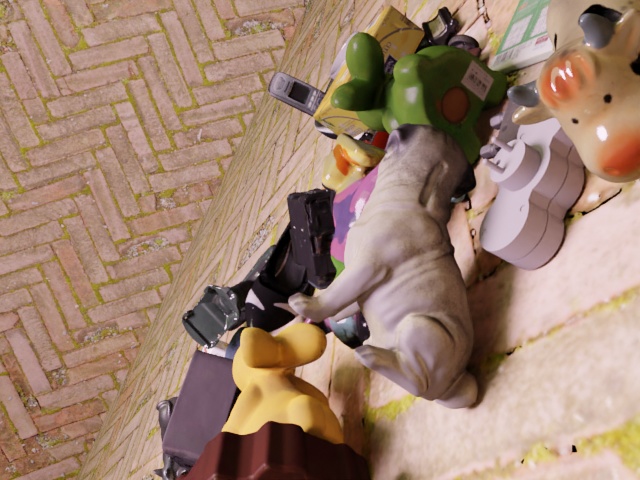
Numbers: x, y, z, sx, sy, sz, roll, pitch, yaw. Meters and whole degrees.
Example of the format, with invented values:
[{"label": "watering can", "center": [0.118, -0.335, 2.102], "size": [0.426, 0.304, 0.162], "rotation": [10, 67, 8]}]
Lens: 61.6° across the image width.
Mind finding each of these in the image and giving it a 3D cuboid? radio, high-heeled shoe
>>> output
[{"label": "radio", "center": [-0.152, 0.250, 0.748], "size": [0.229, 0.073, 0.131], "rotation": [100, -174, -61]}, {"label": "high-heeled shoe", "center": [-0.040, 0.027, 0.809], "size": [0.249, 0.086, 0.145], "rotation": [-65, -4, -58]}]

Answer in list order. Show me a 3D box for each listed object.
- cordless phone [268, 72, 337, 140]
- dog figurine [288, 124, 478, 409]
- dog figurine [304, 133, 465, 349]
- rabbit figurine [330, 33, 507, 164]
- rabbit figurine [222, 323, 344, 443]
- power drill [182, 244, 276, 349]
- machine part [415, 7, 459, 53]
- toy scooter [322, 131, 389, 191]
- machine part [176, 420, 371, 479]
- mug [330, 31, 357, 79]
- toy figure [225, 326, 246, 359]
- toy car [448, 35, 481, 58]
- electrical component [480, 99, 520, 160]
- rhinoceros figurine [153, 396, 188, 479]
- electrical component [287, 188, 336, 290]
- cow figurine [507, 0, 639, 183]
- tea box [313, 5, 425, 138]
[{"label": "cordless phone", "center": [0.009, -0.262, 0.938], "size": [0.146, 0.184, 0.089], "rotation": [-70, 14, -16]}, {"label": "dog figurine", "center": [0.092, 0.015, 0.436], "size": [0.190, 0.172, 0.121], "rotation": [-55, -7, 2]}, {"label": "dog figurine", "center": [0.043, 0.011, 0.585], "size": [0.192, 0.108, 0.219], "rotation": [42, 110, 52]}, {"label": "rabbit figurine", "center": [0.087, -0.151, 0.600], "size": [0.170, 0.159, 0.121], "rotation": [19, 92, 61]}, {"label": "rabbit figurine", "center": [-0.052, 0.155, 0.537], "size": [0.173, 0.122, 0.162], "rotation": [-119, 30, -57]}, {"label": "power drill", "center": [-0.146, 0.115, 0.941], "size": [0.232, 0.086, 0.207], "rotation": [-48, -13, 23]}, {"label": "machine part", "center": [0.152, -0.278, 0.805], "size": [0.139, 0.039, 0.084], "rotation": [-51, 31, 31]}, {"label": "toy scooter", "center": [0.071, -0.105, 0.733], "size": [0.135, 0.075, 0.184], "rotation": [-61, 21, 10]}, {"label": "machine part", "center": [-0.037, 0.228, 0.442], "size": [0.179, 0.179, 0.056], "rotation": [-57, 16, 21]}, {"label": "mug", "center": [0.087, -0.286, 0.878], "size": [0.109, 0.107, 0.081], "rotation": [-57, 20, 11]}, {"label": "toy figure", "center": [-0.143, 0.225, 0.908], "size": [0.064, 0.058, 0.154], "rotation": [-139, 70, -79]}, {"label": "toy car", "center": [0.137, -0.202, 0.719], "size": [0.089, 0.053, 0.202], "rotation": [-66, 17, -15]}, {"label": "electrical component", "center": [0.188, -0.107, 0.496], "size": [0.094, 0.021, 0.063], "rotation": [-13, 53, 66]}, {"label": "rhinoceros figurine", "center": [-0.220, 0.348, 0.865], "size": [0.112, 0.073, 0.190], "rotation": [68, -165, -81]}, {"label": "electrical component", "center": [-0.002, -0.002, 0.737], "size": [0.115, 0.058, 0.134], "rotation": [-160, 61, -74]}, {"label": "cow figurine", "center": [0.187, -0.115, 0.344], "size": [0.085, 0.127, 0.195], "rotation": [-47, 22, 49]}, {"label": "tea box", "center": [0.069, -0.237, 0.775], "size": [0.169, 0.068, 0.098], "rotation": [-62, 16, -12]}]
